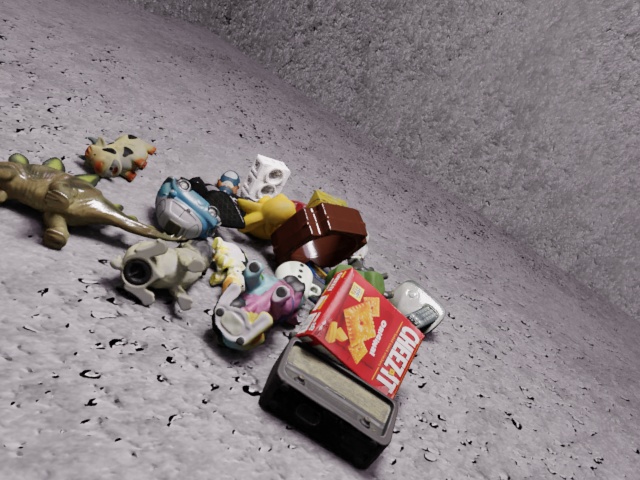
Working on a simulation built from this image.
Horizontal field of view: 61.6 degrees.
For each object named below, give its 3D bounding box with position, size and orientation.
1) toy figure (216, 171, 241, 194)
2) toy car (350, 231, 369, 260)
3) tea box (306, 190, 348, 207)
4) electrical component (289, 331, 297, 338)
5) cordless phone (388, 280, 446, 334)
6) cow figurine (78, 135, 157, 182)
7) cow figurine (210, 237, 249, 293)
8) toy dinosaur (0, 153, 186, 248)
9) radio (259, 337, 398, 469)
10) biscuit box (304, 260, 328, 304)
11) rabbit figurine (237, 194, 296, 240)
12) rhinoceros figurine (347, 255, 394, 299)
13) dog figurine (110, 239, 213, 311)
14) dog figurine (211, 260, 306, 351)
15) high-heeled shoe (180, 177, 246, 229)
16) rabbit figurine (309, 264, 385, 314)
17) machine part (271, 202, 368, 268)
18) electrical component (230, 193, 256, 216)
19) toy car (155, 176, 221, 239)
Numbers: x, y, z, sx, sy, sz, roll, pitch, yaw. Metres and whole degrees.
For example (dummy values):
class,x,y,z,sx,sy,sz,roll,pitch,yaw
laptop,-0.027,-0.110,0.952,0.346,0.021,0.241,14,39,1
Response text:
class,x,y,z,sx,sy,sz,roll,pitch,yaw
toy figure,-0.260,-0.149,1.503,0.064,0.057,0.154,-9,27,4
toy car,0.109,0.007,1.633,0.073,0.056,0.202,29,22,-5
tea box,-0.004,-0.037,1.435,0.098,0.169,0.068,22,25,-24
electrical component,-0.016,0.209,1.096,0.094,0.021,0.063,12,28,-37
cordless phone,0.219,0.185,1.373,0.184,0.088,0.147,-11,47,-47
cow figurine,-0.487,-0.204,1.293,0.127,0.085,0.195,33,24,-12
cow figurine,-0.180,0.070,1.130,0.098,0.068,0.167,22,24,-36
toy dinosaur,-0.481,-0.078,1.016,0.471,0.105,0.199,29,18,-16
radio,0.016,0.278,0.923,0.230,0.073,0.131,31,22,2
biscuit box,0.031,0.132,1.266,0.203,0.059,0.063,36,23,11
rabbit figurine,-0.127,-0.068,1.331,0.162,0.122,0.173,3,-8,-25
rhinoceros figurine,0.122,0.115,1.415,0.112,0.073,0.190,10,30,-20
dog figurine,-0.295,0.041,1.027,0.172,0.121,0.191,28,8,-16
dog figurine,-0.106,0.138,1.043,0.109,0.191,0.219,35,-12,17
high-heeled shoe,-0.254,-0.083,1.339,0.249,0.086,0.145,40,0,22
rabbit figurine,0.044,0.151,1.145,0.121,0.159,0.170,18,67,-33
machine part,-0.003,-0.004,1.310,0.201,0.201,0.087,8,56,-43
electrical component,-0.195,-0.079,1.442,0.119,0.047,0.075,21,24,-21
toy car,-0.309,-0.055,1.200,0.161,0.109,0.103,41,44,-6
